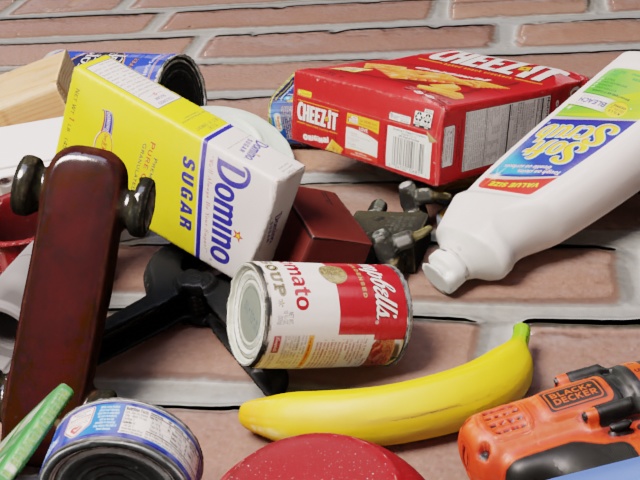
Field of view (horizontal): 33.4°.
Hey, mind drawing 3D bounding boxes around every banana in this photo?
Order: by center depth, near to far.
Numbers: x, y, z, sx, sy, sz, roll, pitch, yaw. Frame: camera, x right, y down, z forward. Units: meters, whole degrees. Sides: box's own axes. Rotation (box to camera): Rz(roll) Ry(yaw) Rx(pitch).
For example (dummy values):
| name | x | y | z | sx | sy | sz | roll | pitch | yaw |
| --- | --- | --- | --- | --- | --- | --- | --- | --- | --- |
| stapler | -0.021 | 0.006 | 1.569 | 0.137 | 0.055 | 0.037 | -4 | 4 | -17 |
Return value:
| name | x | y | z | sx | sy | sz | roll | pitch | yaw |
| --- | --- | --- | --- | --- | --- | --- | --- | --- | --- |
| banana | 0.051 | 0.098 | 0.651 | 0.197 | 0.037 | 0.070 | -13 | 15 | -11 |

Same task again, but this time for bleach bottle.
| name | x | y | z | sx | sy | sz | roll | pitch | yaw |
| --- | --- | --- | --- | --- | --- | --- | --- | --- | --- |
| bleach bottle | 0.182 | -0.044 | 0.796 | 0.250 | 0.068 | 0.103 | -39 | 38 | -16 |

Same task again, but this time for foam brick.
| name | x | y | z | sx | sy | sz | roll | pitch | yaw |
| --- | --- | --- | --- | --- | --- | --- | --- | --- | --- |
| foam brick | -0.005 | 0.001 | 0.791 | 0.052 | 0.051 | 0.078 | 8 | 28 | -29 |

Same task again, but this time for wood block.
| name | x | y | z | sx | sy | sz | roll | pitch | yaw |
| --- | --- | --- | --- | --- | --- | --- | --- | --- | --- |
| wood block | -0.304 | -0.079 | 0.945 | 0.206 | 0.091 | 0.090 | -19 | 30 | 5 |

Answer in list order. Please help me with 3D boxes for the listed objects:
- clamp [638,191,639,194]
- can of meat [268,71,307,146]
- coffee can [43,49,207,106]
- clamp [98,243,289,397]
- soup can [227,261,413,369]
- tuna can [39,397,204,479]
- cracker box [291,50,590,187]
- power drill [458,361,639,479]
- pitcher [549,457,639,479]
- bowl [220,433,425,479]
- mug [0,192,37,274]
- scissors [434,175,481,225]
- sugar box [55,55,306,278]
| name | x | y | z | sx | sy | sz | roll | pitch | yaw |
| --- | --- | --- | --- | --- | --- | --- | --- | --- | --- |
| clamp | 0.278 | -0.022 | 0.798 | 0.120 | 0.039 | 0.171 | 2 | 31 | 20 |
| can of meat | 0.005 | -0.129 | 1.034 | 0.084 | 0.057 | 0.102 | 3 | 31 | 22 |
| coffee can | -0.196 | -0.132 | 1.042 | 0.140 | 0.103 | 0.102 | 6 | 32 | 22 |
| clamp | -0.080 | 0.046 | 0.768 | 0.165 | 0.036 | 0.209 | 8 | 32 | 14 |
| soup can | -0.001 | 0.048 | 0.683 | 0.102 | 0.068 | 0.069 | 2 | 24 | -26 |
| tuna can | -0.108 | 0.129 | 0.580 | 0.086 | 0.086 | 0.033 | -4 | 31 | 6 |
| cracker box | 0.107 | -0.115 | 0.926 | 0.164 | 0.072 | 0.213 | 22 | 27 | 40 |
| power drill | 0.185 | 0.128 | 0.543 | 0.184 | 0.057 | 0.188 | -16 | 28 | -8 |
| pitcher | 0.111 | 0.158 | 0.399 | 0.243 | 0.144 | 0.149 | -19 | 51 | 27 |
| bowl | -0.002 | 0.150 | 0.551 | 0.162 | 0.055 | 0.162 | -7 | 30 | 4 |
| mug | -0.204 | 0.018 | 0.801 | 0.093 | 0.081 | 0.117 | -27 | 34 | -30 |
| scissors | 0.181 | -0.046 | 0.887 | 0.201 | 0.016 | 0.096 | -17 | 31 | -16 |
| sugar box | -0.105 | -0.051 | 0.766 | 0.176 | 0.093 | 0.048 | 30 | 33 | 16 |
